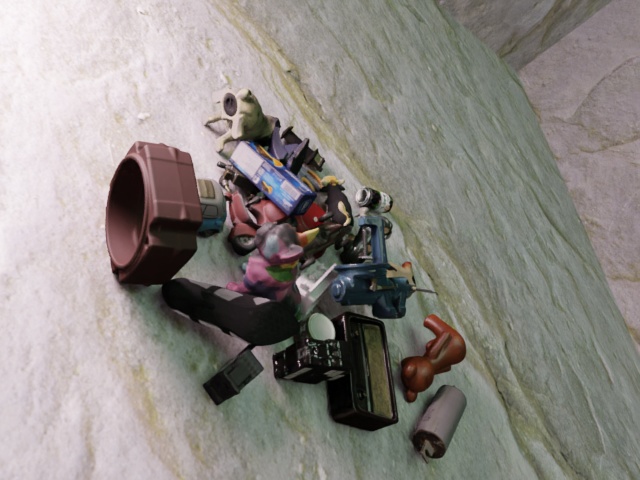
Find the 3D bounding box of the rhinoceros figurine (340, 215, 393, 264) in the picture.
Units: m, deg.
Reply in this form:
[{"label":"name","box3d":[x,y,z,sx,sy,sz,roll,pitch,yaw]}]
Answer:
[{"label":"rhinoceros figurine","box3d":[0.125,-0.001,1.348,0.073,0.112,0.190,32,49,16]}]

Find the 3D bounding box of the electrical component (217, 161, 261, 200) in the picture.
[{"label":"electrical component","box3d":[-0.177,-0.128,1.178,0.102,0.045,0.078,19,21,-40]}]

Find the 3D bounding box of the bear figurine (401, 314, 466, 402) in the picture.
[{"label":"bear figurine","box3d":[0.250,0.283,1.279,0.196,0.132,0.120,-27,121,-23]}]

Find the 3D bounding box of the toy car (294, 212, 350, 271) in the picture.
[{"label":"toy car","box3d":[-0.002,-0.004,1.172,0.202,0.053,0.089,-26,82,-49]}]

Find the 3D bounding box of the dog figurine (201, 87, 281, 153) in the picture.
[{"label":"dog figurine","box3d":[-0.148,-0.283,1.226,0.190,0.172,0.121,-17,86,-43]}]

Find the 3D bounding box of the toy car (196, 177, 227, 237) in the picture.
[{"label":"toy car","box3d":[-0.237,-0.076,1.025,0.161,0.103,0.109,10,55,-45]}]

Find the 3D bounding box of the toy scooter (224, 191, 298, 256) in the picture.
[{"label":"toy scooter","box3d":[-0.137,-0.053,1.135,0.184,0.075,0.135,-27,82,-44]}]

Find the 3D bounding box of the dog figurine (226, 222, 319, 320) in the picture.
[{"label":"dog figurine","box3d":[-0.068,0.064,1.004,0.191,0.219,0.108,47,42,-8]}]

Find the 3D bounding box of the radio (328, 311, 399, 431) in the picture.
[{"label":"radio","box3d":[0.082,0.269,1.122,0.131,0.073,0.230,24,45,-35]}]

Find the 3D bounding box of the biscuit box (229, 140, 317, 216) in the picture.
[{"label":"biscuit box","box3d":[-0.101,-0.133,1.149,0.203,0.059,0.063,43,21,20]}]

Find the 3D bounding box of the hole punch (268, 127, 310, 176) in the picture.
[{"label":"hole punch","box3d":[-0.090,-0.185,1.247,0.092,0.142,0.116,25,51,-2]}]

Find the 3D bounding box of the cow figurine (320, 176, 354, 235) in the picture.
[{"label":"cow figurine","box3d":[0.038,-0.094,1.316,0.068,0.098,0.167,-12,70,-8]}]

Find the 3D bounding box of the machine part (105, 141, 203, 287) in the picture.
[{"label":"machine part","box3d":[-0.278,-0.042,0.873,0.087,0.201,0.201,7,58,-40]}]

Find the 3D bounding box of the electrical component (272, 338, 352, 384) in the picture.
[{"label":"electrical component","box3d":[-0.006,0.232,1.025,0.134,0.115,0.058,17,55,-38]}]

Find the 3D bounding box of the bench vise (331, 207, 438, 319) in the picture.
[{"label":"bench vise","box3d":[0.121,0.050,1.158,0.224,0.129,0.240,0,83,-23]}]

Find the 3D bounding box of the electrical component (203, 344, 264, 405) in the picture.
[{"label":"electrical component","box3d":[-0.138,0.224,0.928,0.047,0.075,0.119,54,35,0]}]

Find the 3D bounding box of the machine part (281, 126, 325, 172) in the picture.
[{"label":"machine part","box3d":[-0.042,-0.236,1.396,0.139,0.039,0.084,41,32,-15]}]

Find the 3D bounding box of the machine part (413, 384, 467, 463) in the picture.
[{"label":"machine part","box3d":[0.274,0.408,1.218,0.079,0.079,0.243,54,39,0]}]

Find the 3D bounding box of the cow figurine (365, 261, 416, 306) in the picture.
[{"label":"cow figurine","box3d":[0.161,0.103,1.328,0.195,0.085,0.127,17,45,-39]}]

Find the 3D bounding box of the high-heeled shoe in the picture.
[{"label":"high-heeled shoe","box3d":[-0.159,0.126,0.960,0.248,0.145,0.086,28,78,-43]}]
